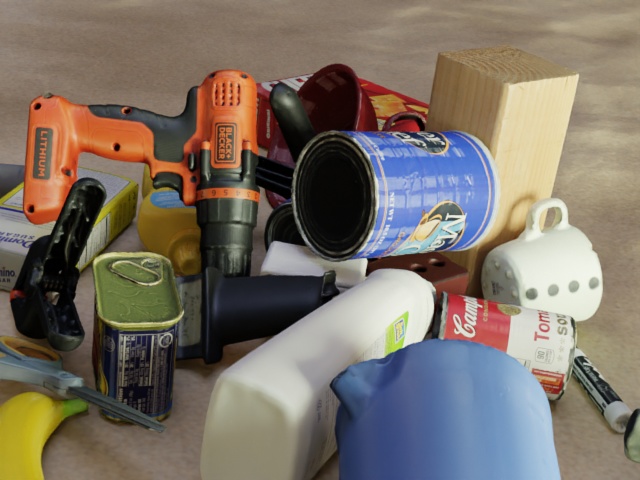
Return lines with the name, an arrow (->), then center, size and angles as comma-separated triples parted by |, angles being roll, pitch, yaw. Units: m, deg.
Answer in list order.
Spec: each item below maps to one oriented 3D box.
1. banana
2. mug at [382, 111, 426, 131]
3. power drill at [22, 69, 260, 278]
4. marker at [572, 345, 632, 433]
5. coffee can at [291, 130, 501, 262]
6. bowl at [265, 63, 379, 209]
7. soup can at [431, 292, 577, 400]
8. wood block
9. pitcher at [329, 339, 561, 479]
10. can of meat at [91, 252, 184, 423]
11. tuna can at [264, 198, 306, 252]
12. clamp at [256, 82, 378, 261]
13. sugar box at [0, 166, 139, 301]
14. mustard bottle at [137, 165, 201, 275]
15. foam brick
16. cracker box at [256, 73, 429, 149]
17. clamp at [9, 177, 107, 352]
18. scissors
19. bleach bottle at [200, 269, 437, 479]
banana -> -0.171, 0.144, 0.643 | 0.069, 0.037, 0.198 | 0, 27, -14
mug -> 0.095, -0.073, 1.080 | 0.081, 0.117, 0.093 | -13, 2, -28
power drill -> -0.142, -0.048, 0.869 | 0.187, 0.184, 0.057 | 1, -10, -1
marker -> 0.212, 0.109, 0.842 | 0.020, 0.020, 0.121 | 1, 26, -15
coffee can -> 0.062, -0.038, 0.866 | 0.140, 0.103, 0.103 | -4, 28, -39
bowl -> 0.010, -0.093, 1.075 | 0.055, 0.162, 0.162 | 22, 17, -31
soup can -> 0.138, 0.082, 0.821 | 0.102, 0.068, 0.068 | 10, 26, 3
wood block -> 0.149, -0.059, 0.953 | 0.090, 0.206, 0.090 | -12, 32, -35
pitcher -> 0.081, 0.176, 0.562 | 0.149, 0.145, 0.242 | -4, 29, 4
can of meat -> -0.132, 0.068, 0.755 | 0.057, 0.084, 0.102 | 0, 27, -16
tuna can -> -0.006, 0.001, 0.925 | 0.086, 0.086, 0.033 | 22, 30, 26
clamp -> -0.012, -0.047, 0.972 | 0.165, 0.210, 0.036 | -13, 39, 53
sugar box -> -0.236, -0.012, 0.937 | 0.093, 0.048, 0.176 | 13, 30, 10
mustard bottle -> -0.117, -0.020, 0.970 | 0.096, 0.058, 0.191 | 8, 25, -11
foam brick -> 0.078, 0.045, 0.898 | 0.078, 0.051, 0.053 | -15, 34, -38
cracker box -> 0.038, -0.130, 1.223 | 0.163, 0.072, 0.214 | -17, 35, -42
clamp -> -0.195, 0.038, 0.774 | 0.039, 0.172, 0.120 | 18, 62, -20
scissors -> -0.186, 0.092, 0.698 | 0.096, 0.016, 0.202 | 9, 4, -35
bleach bottle -> 0.017, 0.088, 0.742 | 0.068, 0.103, 0.250 | 22, 27, 23
